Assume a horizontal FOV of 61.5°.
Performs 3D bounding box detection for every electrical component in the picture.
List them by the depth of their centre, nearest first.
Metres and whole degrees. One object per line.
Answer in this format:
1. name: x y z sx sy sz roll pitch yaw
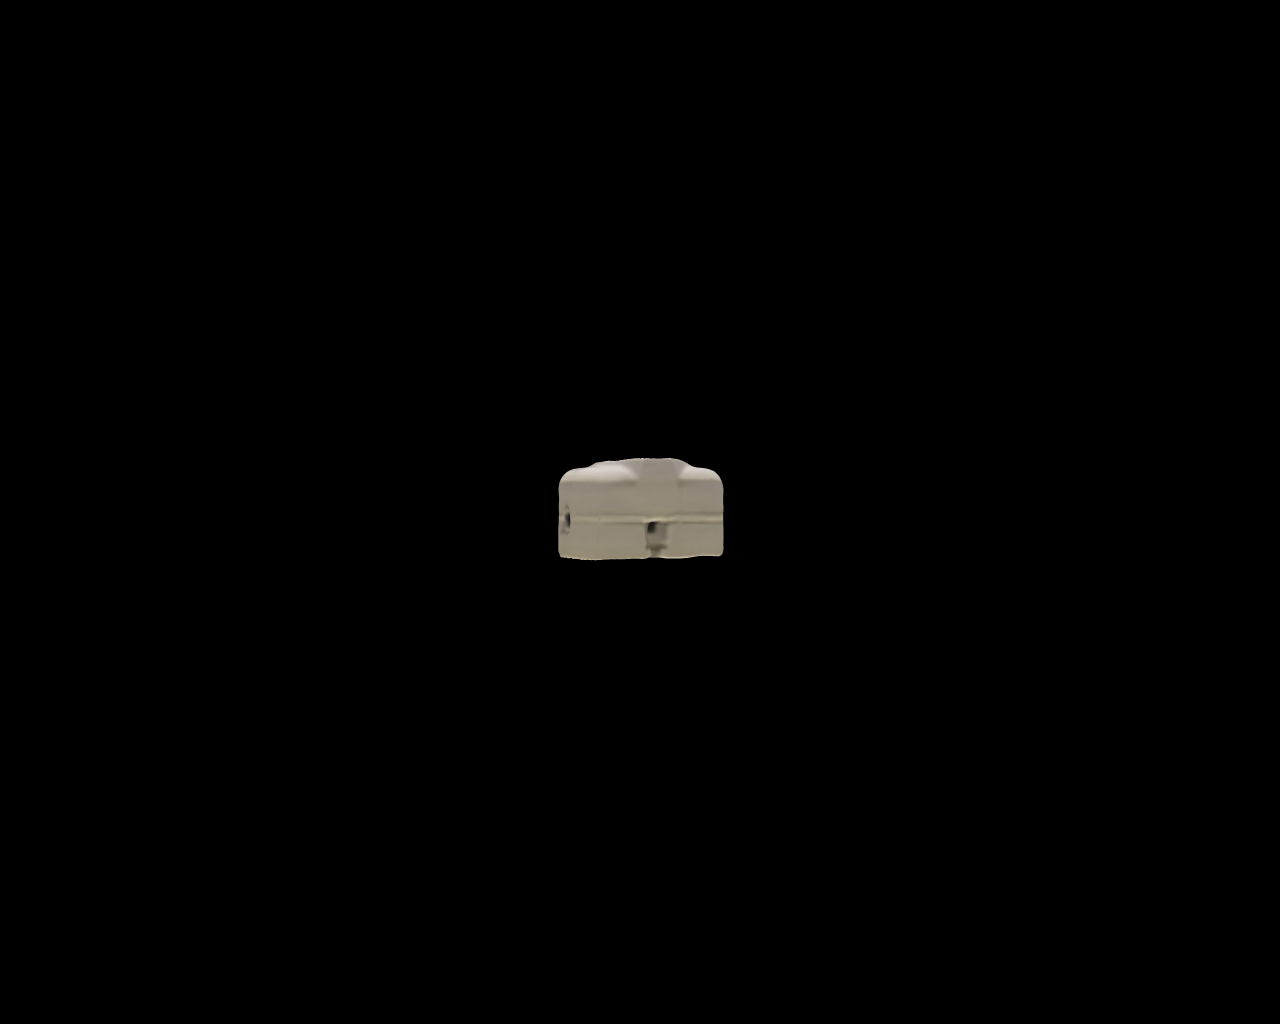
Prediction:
1. electrical component: 0.001 -0.003 0.650 0.095 0.059 0.053 0 0 -21
